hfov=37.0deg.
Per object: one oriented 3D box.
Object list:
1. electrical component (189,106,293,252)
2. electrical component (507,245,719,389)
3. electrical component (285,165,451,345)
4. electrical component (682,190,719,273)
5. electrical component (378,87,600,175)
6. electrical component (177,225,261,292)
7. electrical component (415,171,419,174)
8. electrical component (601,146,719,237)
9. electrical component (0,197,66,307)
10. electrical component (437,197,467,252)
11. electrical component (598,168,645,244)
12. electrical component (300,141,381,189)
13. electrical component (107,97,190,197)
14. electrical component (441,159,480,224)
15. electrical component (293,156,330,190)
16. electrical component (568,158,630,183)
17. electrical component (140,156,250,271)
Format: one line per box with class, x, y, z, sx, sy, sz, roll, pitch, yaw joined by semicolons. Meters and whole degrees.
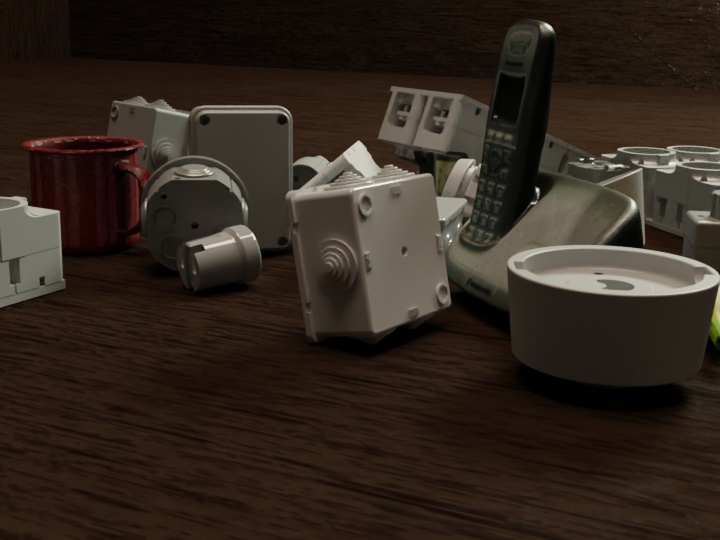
electrical component;-0.094;-0.072;0.841;0.078;0.113;0.057;-2;11;-13
electrical component;0.130;0.028;0.565;0.108;0.060;0.108;1;14;0
electrical component;0.008;-0.010;0.634;0.048;0.099;0.100;-4;8;38
electrical component;0.284;-0.039;0.814;0.066;0.076;0.047;3;14;7
electrical component;0.121;-0.111;1.021;0.186;0.060;0.105;17;2;-37
electrical component;-0.097;-0.007;0.734;0.046;0.040;0.040;-16;21;-33
electrical component;0.055;-0.065;0.968;0.066;0.048;0.055;12;25;40
electrical component;0.312;-0.074;0.991;0.105;0.060;0.186;-3;15;-18
electrical component;-0.284;-0.019;0.718;0.150;0.061;0.089;9;16;28
electrical component;0.027;-0.025;0.793;0.100;0.048;0.100;5;15;15
electrical component;0.168;-0.039;0.817;0.099;0.064;0.099;-11;11;2
electrical component;-0.013;-0.068;0.910;0.056;0.050;0.089;-38;5;16
electrical component;-0.207;-0.116;1.044;0.048;0.099;0.100;6;7;-43
electrical component;0.097;-0.054;0.850;0.057;0.058;0.078;22;-8;12
electrical component;-0.051;-0.088;1.052;0.043;0.043;0.081;3;14;6
electrical component;0.205;-0.063;0.930;0.042;0.063;0.081;-5;15;-26
electrical component;-0.120;-0.039;0.779;0.080;0.080;0.051;-1;19;-8
